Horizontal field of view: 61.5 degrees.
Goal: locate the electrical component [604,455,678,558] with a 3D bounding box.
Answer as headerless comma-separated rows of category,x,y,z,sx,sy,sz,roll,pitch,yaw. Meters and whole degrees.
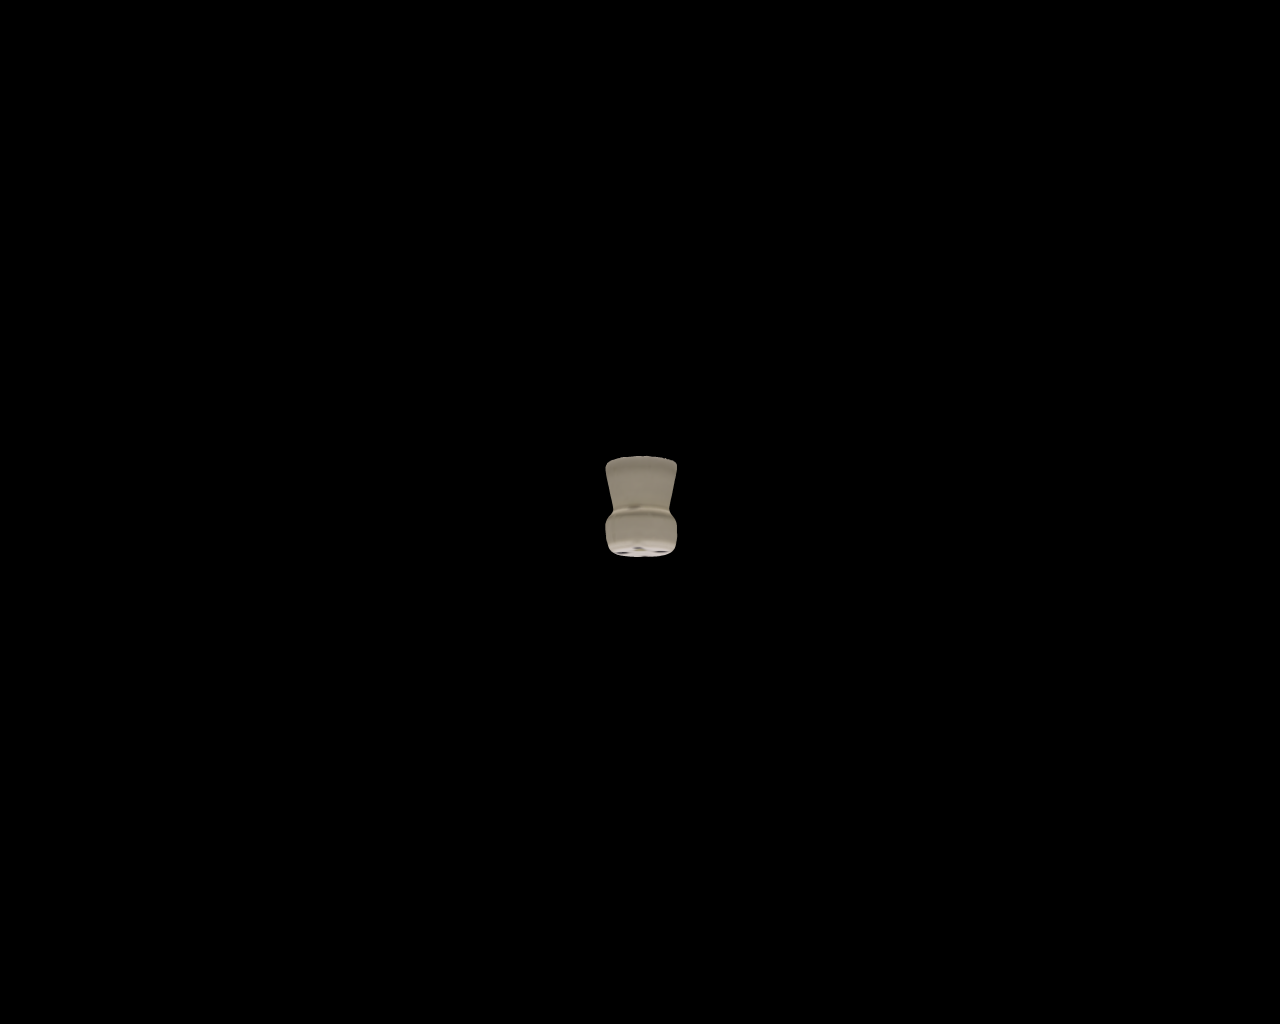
electrical component,0.001,-0.003,0.650,0.045,0.055,0.045,0,-11,0
